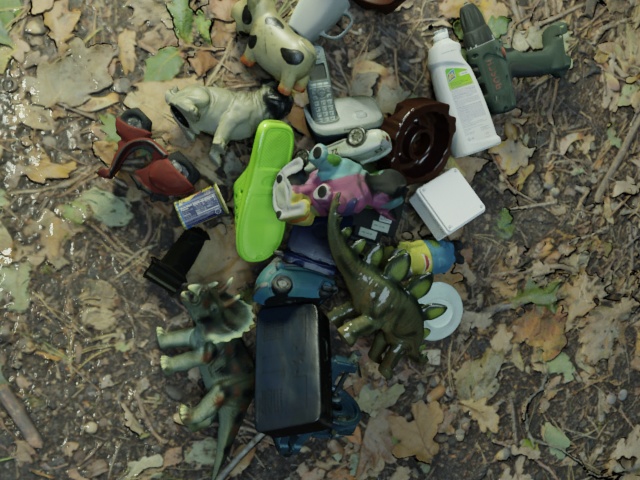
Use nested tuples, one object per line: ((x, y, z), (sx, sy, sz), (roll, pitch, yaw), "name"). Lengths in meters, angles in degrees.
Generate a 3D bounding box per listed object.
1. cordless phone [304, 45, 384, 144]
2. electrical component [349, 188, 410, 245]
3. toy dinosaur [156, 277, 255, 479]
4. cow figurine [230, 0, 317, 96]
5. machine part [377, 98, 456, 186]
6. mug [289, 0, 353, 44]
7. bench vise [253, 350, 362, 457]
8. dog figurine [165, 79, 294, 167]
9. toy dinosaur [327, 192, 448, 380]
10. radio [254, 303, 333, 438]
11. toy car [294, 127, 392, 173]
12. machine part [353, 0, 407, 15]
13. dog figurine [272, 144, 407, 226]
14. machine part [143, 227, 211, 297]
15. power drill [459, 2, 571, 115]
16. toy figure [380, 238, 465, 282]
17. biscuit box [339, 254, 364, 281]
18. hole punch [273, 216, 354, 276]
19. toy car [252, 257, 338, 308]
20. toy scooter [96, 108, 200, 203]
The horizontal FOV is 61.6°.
((0.035, -0.280, 1.024), (0.147, 0.089, 0.184), (-12, 95, -11), "cordless phone")
((0.103, -0.059, 1.078), (0.115, 0.058, 0.134), (19, 93, -13), "electrical component")
((-0.189, 0.251, 1.025), (0.192, 0.131, 0.404), (-19, 107, -10), "toy dinosaur")
((-0.086, -0.362, 0.958), (0.195, 0.085, 0.127), (43, 122, 15), "cow figurine")
((0.186, -0.190, 1.041), (0.179, 0.056, 0.179), (-21, 129, -29), "machine part")
((0.001, -0.411, 0.999), (0.109, 0.081, 0.107), (42, 95, -2), "mug")
((0.001, 0.312, 1.058), (0.223, 0.129, 0.240), (20, 110, -22), "bench vise")
((-0.162, -0.254, 0.983), (0.190, 0.121, 0.172), (-47, 107, -19), "dog figurine")
((0.110, 0.109, 0.983), (0.198, 0.105, 0.470), (-43, 128, -1), "toy dinosaur")
((-0.048, 0.235, 0.989), (0.131, 0.073, 0.229), (-12, 60, 17), "radio")
((0.034, -0.155, 0.998), (0.202, 0.073, 0.056), (-18, 76, 26), "toy car")
((0.084, -0.505, 0.943), (0.201, 0.201, 0.087), (31, 85, -14), "machine part")
((0.047, -0.081, 0.972), (0.219, 0.191, 0.108), (11, 63, -42), "dog figurine")
((-0.267, 0.032, 1.014), (0.084, 0.039, 0.139), (39, 89, -9), "machine part")
((0.399, -0.385, 1.095), (0.207, 0.086, 0.231), (-17, 100, -15), "power drill")
((0.204, 0.040, 1.103), (0.180, 0.089, 0.082), (-11, 80, -21), "toy figure")
((0.117, 0.108, 1.080), (0.063, 0.059, 0.202), (-46, 116, -4), "biscuit box")
((-0.002, -0.003, 1.008), (0.142, 0.116, 0.092), (20, 126, -3), "hole punch")
((-0.050, 0.074, 1.037), (0.162, 0.109, 0.103), (2, 66, -17), "toy car")
((-0.316, -0.132, 0.964), (0.135, 0.075, 0.184), (-45, 101, -5), "toy scooter")
